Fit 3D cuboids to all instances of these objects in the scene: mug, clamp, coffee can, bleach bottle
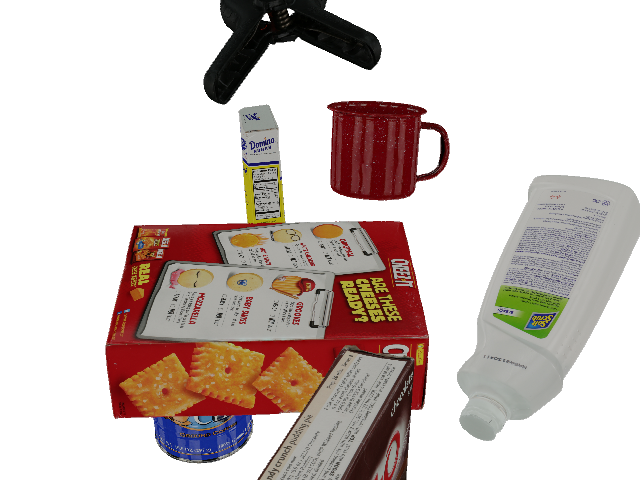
[{"bbox_3d":[0.063,-0.085,1.006,0.117,0.081,0.093,2,15,-2],"label":"mug"},{"bbox_3d":[-0.020,-0.159,0.762,0.120,0.039,0.171,-3,44,1],"label":"clamp"},{"bbox_3d":[-0.122,0.136,1.067,0.103,0.140,0.103,-1,32,1],"label":"coffee can"},{"bbox_3d":[0.170,0.052,0.851,0.103,0.068,0.250,8,47,37],"label":"bleach bottle"}]

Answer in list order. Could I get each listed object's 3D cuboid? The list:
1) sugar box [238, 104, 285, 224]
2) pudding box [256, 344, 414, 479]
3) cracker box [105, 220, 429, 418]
[{"bbox_3d":[-0.071,-0.067,1.301,0.048,0.176,0.093,-9,25,-6],"label":"sugar box"},{"bbox_3d":[0.007,0.112,0.463,0.039,0.090,0.113,11,30,16],"label":"pudding box"},{"bbox_3d":[-0.038,0.054,0.779,0.213,0.072,0.164,-1,30,-2],"label":"cracker box"}]
